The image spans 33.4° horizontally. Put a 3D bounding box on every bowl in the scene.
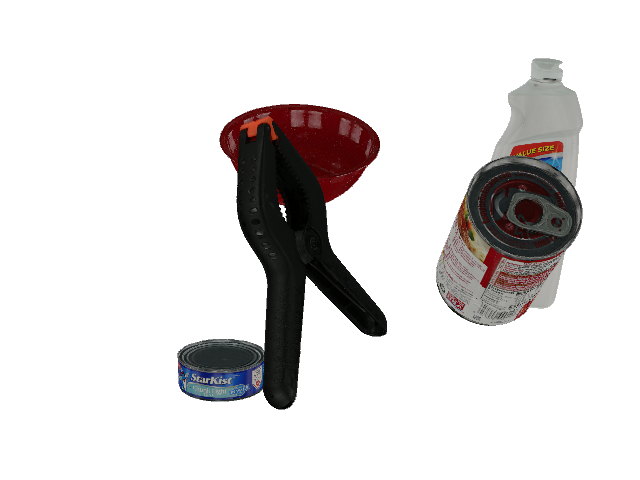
[{"bbox_3d":[-0.022,-0.080,1.084,0.162,0.055,0.162,2,33,-2],"label":"bowl"}]

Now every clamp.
[{"bbox_3d":[-0.013,0.008,0.825,0.036,0.210,0.164,-13,2,33],"label":"clamp"}]

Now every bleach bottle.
[{"bbox_3d":[0.209,-0.060,1.093,0.103,0.251,0.068,9,20,15],"label":"bleach bottle"}]

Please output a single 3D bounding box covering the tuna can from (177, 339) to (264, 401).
[{"bbox_3d":[-0.096,0.126,1.038,0.086,0.034,0.086,1,15,0],"label":"tuna can"}]

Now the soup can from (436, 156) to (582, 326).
[{"bbox_3d":[0.113,0.004,0.655,0.068,0.068,0.102,0,-27,-6],"label":"soup can"}]
